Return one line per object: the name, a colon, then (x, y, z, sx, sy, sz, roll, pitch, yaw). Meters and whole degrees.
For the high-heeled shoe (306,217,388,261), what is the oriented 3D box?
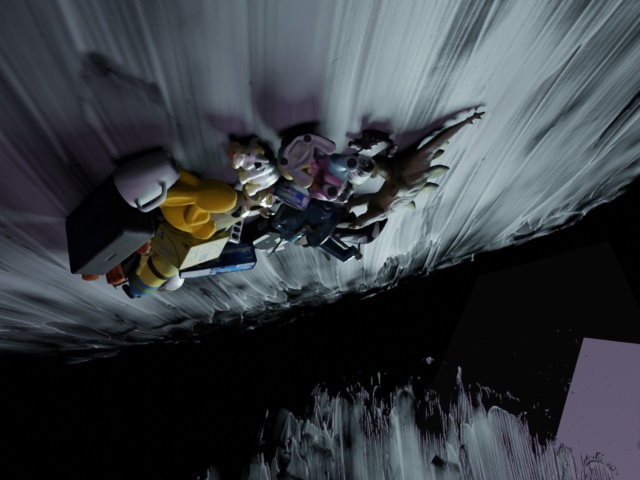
high-heeled shoe: (0.074, -0.042, 1.518, 0.249, 0.086, 0.145, -34, 123, -14)

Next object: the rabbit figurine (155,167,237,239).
rabbit figurine: (-0.247, -0.090, 1.098, 0.173, 0.122, 0.162, -5, 151, 42)

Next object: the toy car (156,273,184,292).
toy car: (-0.440, 0.096, 1.522, 0.162, 0.103, 0.109, -27, 158, 26)

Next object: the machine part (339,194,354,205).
machine part: (0.034, -0.126, 1.360, 0.084, 0.039, 0.138, -35, 153, 28)

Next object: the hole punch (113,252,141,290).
hole punch: (-0.511, 0.050, 1.377, 0.116, 0.092, 0.142, -43, 168, -21)

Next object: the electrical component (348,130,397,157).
electrical component: (0.121, -0.206, 1.173, 0.078, 0.045, 0.102, -29, 158, 32)

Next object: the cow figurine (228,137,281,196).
cow figurine: (-0.126, -0.154, 1.081, 0.098, 0.068, 0.167, -21, 166, -1)

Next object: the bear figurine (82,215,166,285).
bear figurine: (-0.442, 0.017, 1.241, 0.196, 0.132, 0.120, -14, 164, 16)

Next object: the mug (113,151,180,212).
mug: (-0.316, -0.112, 1.000, 0.107, 0.110, 0.080, -29, 148, 6)

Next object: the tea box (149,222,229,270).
tea box: (-0.302, 0.002, 1.257, 0.068, 0.098, 0.169, -58, 165, 20)

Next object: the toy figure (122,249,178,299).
toy figure: (-0.424, 0.086, 1.358, 0.180, 0.089, 0.082, -45, -173, 25)

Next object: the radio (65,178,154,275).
radio: (-0.438, -0.025, 1.103, 0.230, 0.131, 0.073, -29, 158, 35)

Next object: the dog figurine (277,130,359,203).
dog figurine: (-0.008, -0.145, 1.151, 0.191, 0.108, 0.219, 30, 177, -7)

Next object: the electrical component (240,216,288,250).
electrical component: (-0.143, -0.019, 1.498, 0.115, 0.058, 0.134, -24, 161, 31)

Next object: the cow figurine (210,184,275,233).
cow figurine: (-0.192, -0.076, 1.238, 0.195, 0.085, 0.127, -29, 152, 29)

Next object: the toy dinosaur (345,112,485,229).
toy dinosaur: (0.211, -0.151, 1.326, 0.198, 0.105, 0.471, -14, 159, -38)

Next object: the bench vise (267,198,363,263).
bench vise: (0.000, -0.011, 1.377, 0.240, 0.129, 0.223, 37, 130, -16)

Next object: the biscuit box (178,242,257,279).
biscuit box: (-0.270, 0.052, 1.408, 0.203, 0.063, 0.059, -8, 162, -20)

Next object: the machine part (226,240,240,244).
machine part: (-0.303, 0.013, 1.458, 0.179, 0.056, 0.179, -13, 163, -4)

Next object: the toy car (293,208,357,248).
toy car: (0.012, -0.037, 1.582, 0.202, 0.053, 0.089, -21, 157, 4)
